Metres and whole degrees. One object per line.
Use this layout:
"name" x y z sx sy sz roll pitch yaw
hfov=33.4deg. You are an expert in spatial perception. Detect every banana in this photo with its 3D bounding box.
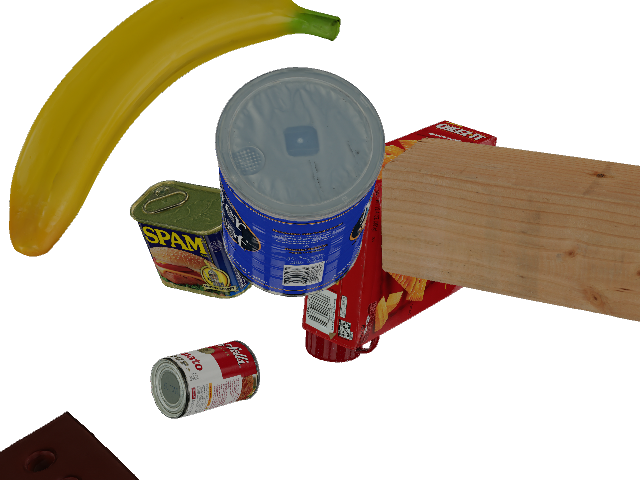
"banana" -0.081 -0.074 0.505 0.070 0.197 0.037 39 -23 24

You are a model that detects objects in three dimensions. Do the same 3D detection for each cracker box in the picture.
"cracker box" 0.079 -0.010 1.015 0.072 0.164 0.213 23 30 34

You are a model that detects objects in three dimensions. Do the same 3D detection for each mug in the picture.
"mug" 0.032 0.122 1.494 0.117 0.081 0.093 16 23 29

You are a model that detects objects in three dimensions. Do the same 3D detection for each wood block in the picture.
"wood block" 0.158 -0.014 0.819 0.206 0.090 0.090 11 26 27

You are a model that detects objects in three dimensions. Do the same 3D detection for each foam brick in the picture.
"foam brick" -0.111 0.127 0.483 0.052 0.051 0.078 -31 44 -32

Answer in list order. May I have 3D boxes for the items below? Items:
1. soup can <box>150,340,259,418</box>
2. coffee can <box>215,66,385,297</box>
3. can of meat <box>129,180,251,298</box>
"soup can" -0.127 0.152 1.169 0.102 0.068 0.069 -9 6 -43
"coffee can" -0.016 -0.034 0.704 0.102 0.103 0.140 0 -23 -3
"can of meat" -0.109 0.001 0.951 0.102 0.084 0.057 11 45 30
